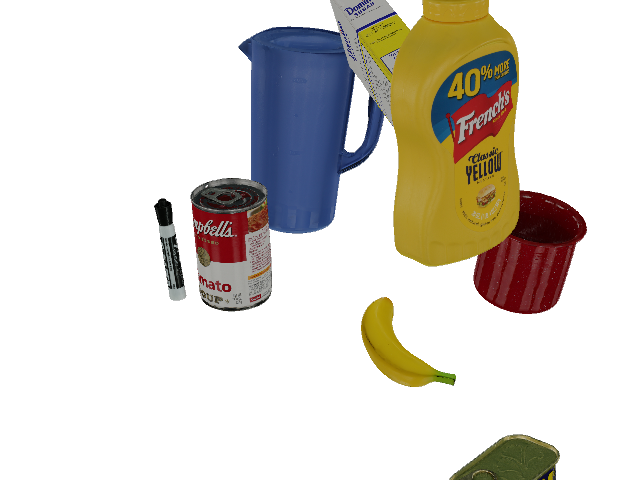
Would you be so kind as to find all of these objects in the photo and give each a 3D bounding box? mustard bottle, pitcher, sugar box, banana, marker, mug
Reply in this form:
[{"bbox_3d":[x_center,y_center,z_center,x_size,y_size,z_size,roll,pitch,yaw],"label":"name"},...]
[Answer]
[{"bbox_3d":[0.088,-0.085,0.689,0.096,0.192,0.058,-23,32,-32],"label":"mustard bottle"},{"bbox_3d":[-0.016,-0.135,1.322,0.144,0.243,0.149,-10,27,-29],"label":"pitcher"},{"bbox_3d":[0.068,-0.141,0.915,0.048,0.176,0.093,-24,-40,-3],"label":"sugar box"},{"bbox_3d":[0.083,0.118,1.223,0.069,0.037,0.198,7,23,-23],"label":"banana"},{"bbox_3d":[-0.167,0.010,1.184,0.020,0.121,0.020,-5,26,2],"label":"marker"},{"bbox_3d":[0.179,0.006,0.977,0.093,0.081,0.117,-13,38,-28],"label":"mug"}]

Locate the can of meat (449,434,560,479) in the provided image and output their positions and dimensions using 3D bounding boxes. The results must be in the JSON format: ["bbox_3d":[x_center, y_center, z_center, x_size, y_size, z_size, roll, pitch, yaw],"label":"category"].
[{"bbox_3d":[0.157,0.226,0.898,0.058,0.084,0.101,16,30,43],"label":"can of meat"}]

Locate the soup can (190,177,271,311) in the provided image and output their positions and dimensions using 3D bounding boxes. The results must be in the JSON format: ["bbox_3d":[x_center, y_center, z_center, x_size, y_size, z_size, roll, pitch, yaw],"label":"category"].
[{"bbox_3d":[-0.079,0.004,0.958,0.068,0.102,0.068,-1,27,0],"label":"soup can"}]
